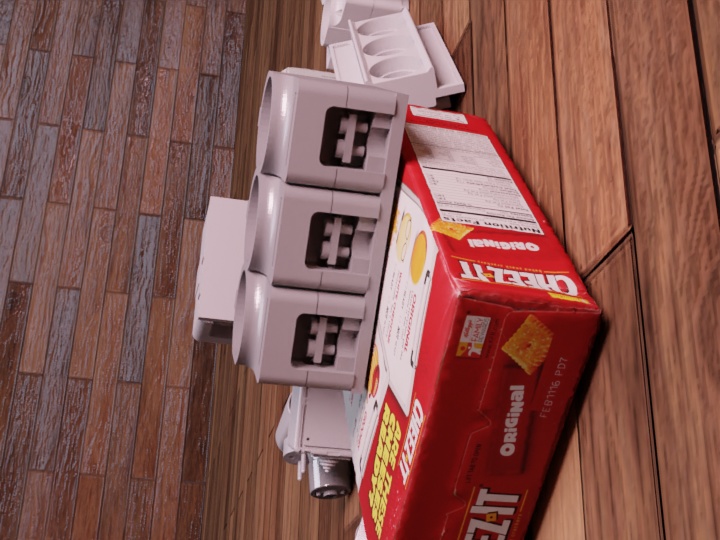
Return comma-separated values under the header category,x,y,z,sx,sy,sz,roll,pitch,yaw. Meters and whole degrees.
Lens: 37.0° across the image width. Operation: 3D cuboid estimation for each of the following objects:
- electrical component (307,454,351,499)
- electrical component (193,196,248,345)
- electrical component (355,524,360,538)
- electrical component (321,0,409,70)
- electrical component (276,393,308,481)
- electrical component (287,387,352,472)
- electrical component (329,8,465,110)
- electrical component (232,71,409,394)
category,x,y,z,sx,sy,sz,roll,pitch,yaw
electrical component,-0.027,0.160,0.911,0.044,0.044,0.065,113,156,-56
electrical component,-0.039,0.009,0.763,0.061,0.150,0.089,123,151,-66
electrical component,0.015,0.184,0.675,0.040,0.040,0.046,-106,19,-64
electrical component,0.001,-0.259,0.961,0.089,0.062,0.150,112,161,-56
electrical component,-0.055,0.164,1.047,0.077,0.044,0.079,112,161,-55
electrical component,-0.023,0.112,0.859,0.061,0.062,0.096,161,115,-78
electrical component,0.024,-0.128,0.744,0.121,0.079,0.063,-101,-1,-58
electrical component,-0.025,-0.023,0.557,0.089,0.062,0.150,-130,48,-74
